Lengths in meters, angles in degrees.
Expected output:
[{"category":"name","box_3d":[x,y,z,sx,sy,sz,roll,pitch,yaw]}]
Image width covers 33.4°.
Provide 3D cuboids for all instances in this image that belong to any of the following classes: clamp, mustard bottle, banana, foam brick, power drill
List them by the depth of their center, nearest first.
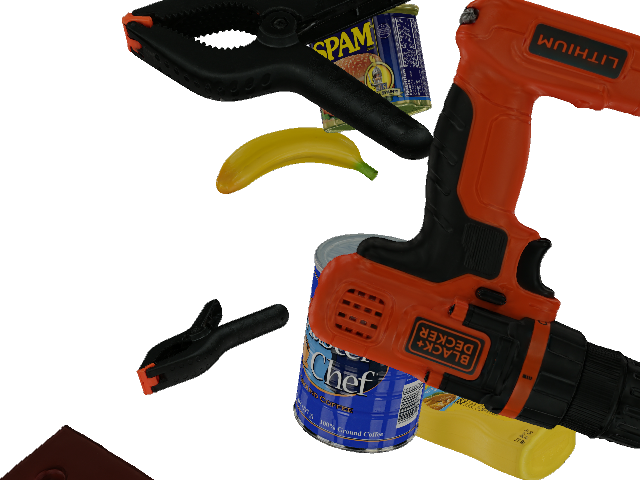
[{"category":"foam brick","box_3d":[-0.095,0.127,0.450,0.078,0.051,0.052,23,45,30]},{"category":"power drill","box_3d":[0.105,-0.008,0.503,0.184,0.188,0.057,19,6,2]},{"category":"clamp","box_3d":[-0.020,-0.117,0.669,0.210,0.164,0.036,-1,-36,1]},{"category":"mustard bottle","box_3d":[0.139,0.168,1.017,0.192,0.058,0.096,15,22,41]},{"category":"banana","box_3d":[-0.031,-0.087,1.108,0.197,0.037,0.070,-9,46,-33]},{"category":"clamp","box_3d":[-0.114,0.106,1.109,0.120,0.039,0.171,-10,21,37]}]

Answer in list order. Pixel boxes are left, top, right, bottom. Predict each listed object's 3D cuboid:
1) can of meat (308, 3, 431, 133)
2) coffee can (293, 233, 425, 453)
[{"category":"can of meat","box_3d":[0.039,-0.140,0.884,0.057,0.084,0.102,-7,-3,-45]},{"category":"coffee can","box_3d":[0.038,0.079,0.834,0.102,0.140,0.103,7,24,-3]}]
